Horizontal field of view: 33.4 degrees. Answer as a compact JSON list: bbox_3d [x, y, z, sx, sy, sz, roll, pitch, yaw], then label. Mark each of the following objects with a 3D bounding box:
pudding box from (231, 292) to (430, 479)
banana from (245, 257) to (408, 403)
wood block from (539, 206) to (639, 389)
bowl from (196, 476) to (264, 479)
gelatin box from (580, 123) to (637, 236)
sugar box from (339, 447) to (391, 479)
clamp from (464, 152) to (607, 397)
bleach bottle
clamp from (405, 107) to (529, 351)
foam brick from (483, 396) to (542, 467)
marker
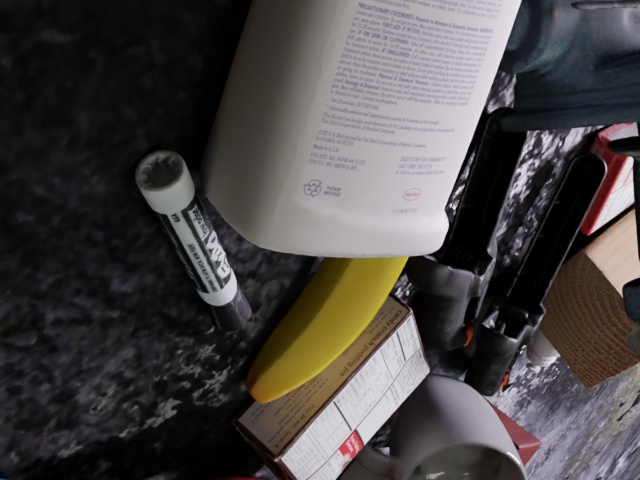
[{"bbox_3d":[0.010,0.087,0.603,0.113,0.039,0.090,-47,151,-14],"label":"pudding box"},{"bbox_3d":[0.015,-0.002,0.508,0.069,0.037,0.198,2,124,-22],"label":"banana"},{"bbox_3d":[0.264,0.016,0.832,0.205,0.090,0.091,-32,171,-34],"label":"wood block"},{"bbox_3d":[-0.070,0.181,0.571,0.161,0.055,0.162,-37,150,-27],"label":"bowl"},{"bbox_3d":[0.215,-0.052,0.766,0.089,0.030,0.073,-27,146,-41],"label":"gelatin box"},{"bbox_3d":[0.054,0.200,0.802,0.093,0.048,0.176,-54,152,8],"label":"sugar box"},{"bbox_3d":[0.130,0.057,0.731,0.164,0.036,0.210,-52,163,-35],"label":"clamp"},{"bbox_3d":[0.039,-0.114,0.364,0.102,0.068,0.251,0,123,-37],"label":"bleach bottle"},{"bbox_3d":[0.085,0.004,0.617,0.120,0.039,0.171,-54,163,-18],"label":"clamp"},{"bbox_3d":[0.115,0.150,0.803,0.053,0.078,0.051,-58,154,12],"label":"foam brick"},{"bbox_3d":[-0.048,0.005,0.431,0.020,0.020,0.121,-44,152,-16],"label":"marker"}]
